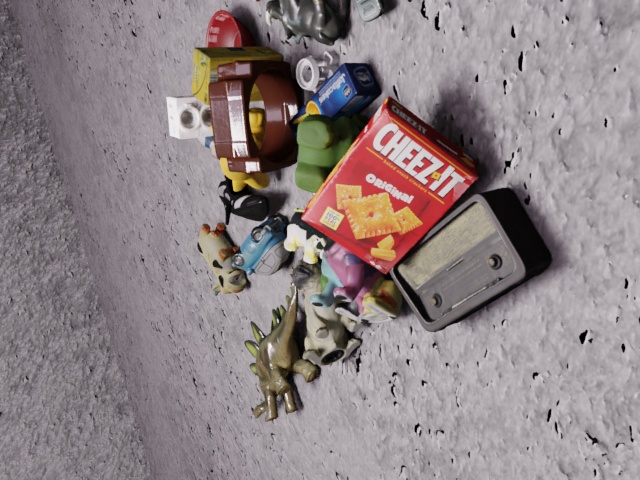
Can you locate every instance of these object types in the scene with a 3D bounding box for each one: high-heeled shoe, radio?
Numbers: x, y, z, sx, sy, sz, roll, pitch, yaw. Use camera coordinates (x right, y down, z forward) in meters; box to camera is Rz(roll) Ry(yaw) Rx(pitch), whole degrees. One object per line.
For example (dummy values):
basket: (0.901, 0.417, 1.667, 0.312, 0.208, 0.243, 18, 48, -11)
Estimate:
high-heeled shoe: (-0.173, -0.116, 1.244, 0.249, 0.086, 0.145, -15, 66, 54)
radio: (0.213, 0.037, 0.792, 0.131, 0.073, 0.229, 62, 143, 17)

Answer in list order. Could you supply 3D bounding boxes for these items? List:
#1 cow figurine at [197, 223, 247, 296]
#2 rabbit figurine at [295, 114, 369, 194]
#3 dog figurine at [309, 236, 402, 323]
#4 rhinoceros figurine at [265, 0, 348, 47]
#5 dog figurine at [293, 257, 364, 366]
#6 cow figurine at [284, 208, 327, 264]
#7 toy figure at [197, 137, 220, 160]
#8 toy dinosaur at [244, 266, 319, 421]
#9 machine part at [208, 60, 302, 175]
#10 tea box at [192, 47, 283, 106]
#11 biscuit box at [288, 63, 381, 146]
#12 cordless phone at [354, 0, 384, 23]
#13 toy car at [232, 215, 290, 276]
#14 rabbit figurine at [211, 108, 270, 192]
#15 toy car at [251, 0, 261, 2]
cow figurine: (-0.261, 0.061, 1.422, 0.195, 0.085, 0.127, 52, 132, 25)
rabbit figurine: (0.055, -0.142, 0.885, 0.170, 0.159, 0.121, 9, 114, 7)
dog figurine: (0.071, 0.022, 0.961, 0.108, 0.191, 0.219, -26, 47, 57)
rhinoceros figurine: (-0.026, -0.404, 0.958, 0.191, 0.073, 0.112, 38, 141, 37)
dog figurine: (-0.003, 0.147, 1.116, 0.191, 0.121, 0.172, 62, 141, 40)
cow figurine: (0.000, -0.003, 1.071, 0.168, 0.068, 0.098, 28, 118, 44)
toy figure: (-0.259, -0.240, 1.335, 0.155, 0.058, 0.064, 49, 175, 28)
toy dinosaur: (-0.100, 0.271, 1.272, 0.199, 0.105, 0.470, 52, 134, 33)
machine part: (-0.116, -0.232, 1.013, 0.087, 0.201, 0.200, 4, 107, 27)
tea box: (-0.166, -0.331, 1.079, 0.068, 0.169, 0.098, 40, 130, 36)
biscuit box: (0.021, -0.235, 0.959, 0.203, 0.059, 0.063, -33, 76, 52)
cordless phone: (0.039, -0.429, 0.853, 0.147, 0.089, 0.184, -3, 108, 53)
toy car: (-0.119, 0.024, 1.219, 0.103, 0.109, 0.161, 45, 128, 2)
rabbit figurine: (-0.169, -0.176, 1.131, 0.173, 0.122, 0.162, -86, -9, -56)
toy car: (-0.161, -0.564, 1.084, 0.202, 0.056, 0.073, 58, 141, 23)
